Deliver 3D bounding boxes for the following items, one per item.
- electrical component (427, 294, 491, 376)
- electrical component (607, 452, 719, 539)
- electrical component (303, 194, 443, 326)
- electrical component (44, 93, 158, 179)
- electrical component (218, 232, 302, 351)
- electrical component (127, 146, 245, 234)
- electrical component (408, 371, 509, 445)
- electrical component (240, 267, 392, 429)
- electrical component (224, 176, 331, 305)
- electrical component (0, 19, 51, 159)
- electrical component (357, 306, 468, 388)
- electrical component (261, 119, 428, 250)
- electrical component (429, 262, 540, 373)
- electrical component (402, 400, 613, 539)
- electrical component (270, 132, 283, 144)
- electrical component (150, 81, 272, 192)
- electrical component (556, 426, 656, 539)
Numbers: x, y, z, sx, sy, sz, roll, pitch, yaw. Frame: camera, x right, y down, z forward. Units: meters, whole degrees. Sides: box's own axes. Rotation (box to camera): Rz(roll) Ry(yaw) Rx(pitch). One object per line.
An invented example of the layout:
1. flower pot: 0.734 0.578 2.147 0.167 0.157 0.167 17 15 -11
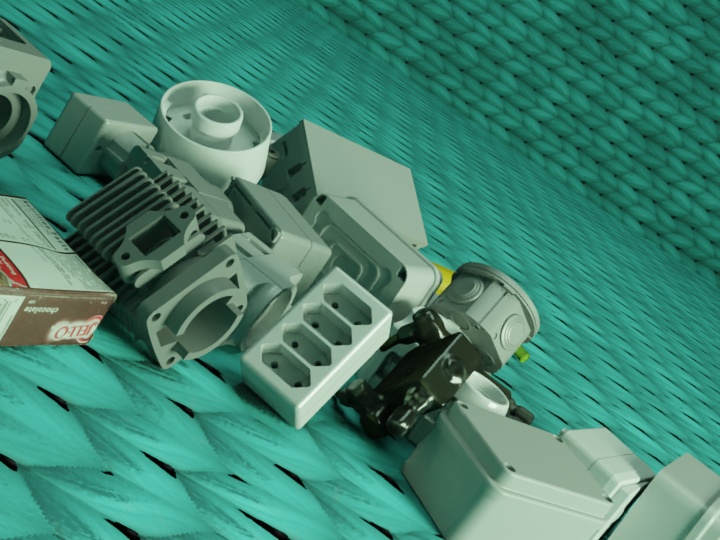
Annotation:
1. electrical component: 0.085 0.055 0.926 0.077 0.043 0.079 32 6 4
2. electrical component: 0.230 0.184 0.776 0.057 0.078 0.113 38 15 23
3. electrical component: 0.000 0.000 0.850 0.113 0.078 0.057 43 20 28
4. electrical component: -0.179 -0.088 0.798 0.077 0.047 0.066 40 16 17
5. electrical component: -0.079 0.014 0.690 0.056 0.050 0.089 38 15 12
6. electrical component: -0.127 -0.039 0.751 0.056 0.050 0.089 16 24 -50
7. electrical component: 0.068 0.100 0.730 0.066 0.055 0.048 35 15 3
8. electrical component: -0.026 0.054 0.654 0.047 0.083 0.075 39 -23 16
9. electrical component: -0.073 -0.020 0.787 0.061 0.061 0.096 20 21 -44
10. electrical component: -0.233 -0.102 0.645 0.056 0.089 0.050 41 16 23
11. electrical component: 0.046 0.064 0.791 0.050 0.055 0.089 39 16 14
12. electrical component: -0.015 -0.066 1.005 0.150 0.062 0.089 19 50 -45
13. electrical component: 0.096 0.037 0.842 0.080 0.051 0.080 34 -27 20
14. electrical component: 0.093 0.135 0.674 0.113 0.057 0.078 23 19 -37
15. electrical component: -0.110 -0.122 1.062 0.065 0.044 0.044 13 26 -43
16. electrical component: -0.121 -0.104 0.862 0.099 0.064 0.099 13 42 -12
17. electrical component: 0.165 0.153 0.761 0.061 0.061 0.096 43 17 29
